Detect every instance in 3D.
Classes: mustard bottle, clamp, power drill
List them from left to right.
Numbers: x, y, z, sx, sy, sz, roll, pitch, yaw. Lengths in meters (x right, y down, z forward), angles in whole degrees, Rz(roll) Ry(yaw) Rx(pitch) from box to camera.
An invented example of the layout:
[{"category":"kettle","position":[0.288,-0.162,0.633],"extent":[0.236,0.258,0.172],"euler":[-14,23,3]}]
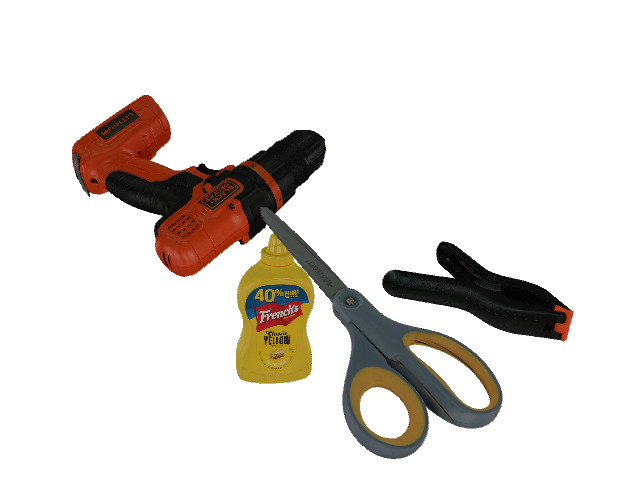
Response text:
[{"category":"power drill","position":[-0.112,-0.064,0.940],"extent":[0.188,0.057,0.184],"euler":[28,54,34]},{"category":"mustard bottle","position":[-0.056,0.083,1.336],"extent":[0.096,0.192,0.058],"euler":[-1,21,-9]},{"category":"clamp","position":[0.155,0.045,0.997],"extent":[0.172,0.039,0.120],"euler":[20,32,19]}]

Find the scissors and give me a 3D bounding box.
[{"category":"scissors","position":[0.010,0.053,0.618],"extent":[0.202,0.016,0.096],"euler":[33,53,24]}]
